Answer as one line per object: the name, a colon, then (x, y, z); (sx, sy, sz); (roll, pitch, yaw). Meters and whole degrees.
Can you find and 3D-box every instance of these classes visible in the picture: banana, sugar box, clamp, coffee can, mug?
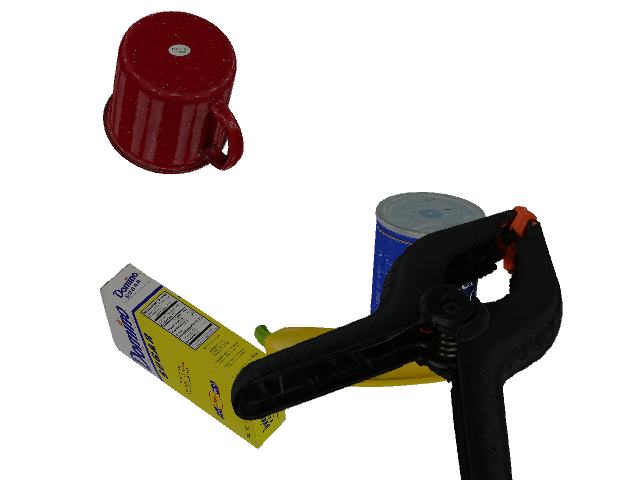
banana: (0.047, 0.070, 0.715); (0.198, 0.037, 0.069); (0, 29, 8)
sugar box: (-0.112, 0.100, 0.933); (0.176, 0.093, 0.048); (28, 55, 24)
clamp: (0.059, 0.048, 0.450); (0.120, 0.039, 0.171); (35, 54, 23)
coffee can: (0.100, 0.037, 1.021); (0.103, 0.140, 0.103); (2, 24, -1)
mug: (-0.097, -0.099, 0.756); (0.093, 0.117, 0.082); (-34, -17, -29)
